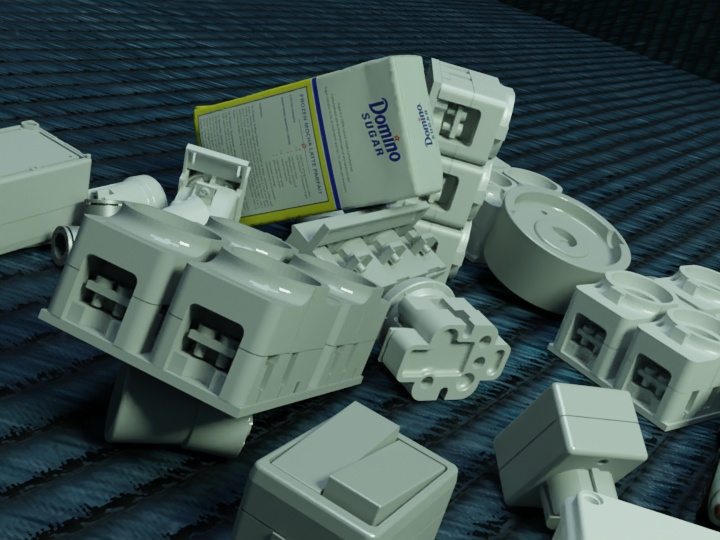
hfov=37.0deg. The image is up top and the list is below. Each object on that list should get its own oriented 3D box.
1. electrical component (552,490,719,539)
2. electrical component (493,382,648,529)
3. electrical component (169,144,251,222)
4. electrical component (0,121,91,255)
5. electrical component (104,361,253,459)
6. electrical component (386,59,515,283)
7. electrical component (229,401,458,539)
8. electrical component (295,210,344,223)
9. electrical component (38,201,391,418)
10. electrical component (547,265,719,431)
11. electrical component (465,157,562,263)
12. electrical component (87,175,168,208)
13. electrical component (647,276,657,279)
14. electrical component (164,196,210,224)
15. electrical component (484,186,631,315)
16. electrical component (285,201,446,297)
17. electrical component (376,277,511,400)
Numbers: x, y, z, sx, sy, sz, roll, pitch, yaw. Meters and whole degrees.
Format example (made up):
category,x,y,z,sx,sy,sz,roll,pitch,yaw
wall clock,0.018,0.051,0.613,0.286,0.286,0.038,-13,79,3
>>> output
category,x,y,z,sx,sy,sz,roll,pitch,yaw
electrical component,0.132,0.154,0.444,0.109,0.056,0.108,18,21,1
electrical component,0.108,0.107,0.541,0.047,0.065,0.076,9,52,-22
electrical component,-0.104,-0.039,0.716,0.042,0.081,0.063,17,44,0
electrical component,-0.223,-0.046,0.660,0.062,0.061,0.096,30,32,27
electrical component,-0.084,0.067,0.513,0.065,0.044,0.044,16,21,-17
electrical component,0.062,-0.072,0.810,0.062,0.150,0.089,16,21,-4
electrical component,-0.002,0.100,0.465,0.062,0.061,0.096,27,23,23
electrical component,-0.030,-0.039,0.813,0.044,0.044,0.065,9,28,-20
electrical component,-0.061,0.016,0.554,0.105,0.060,0.186,24,5,15
electrical component,0.242,0.049,0.777,0.186,0.060,0.105,-3,30,-42
electrical component,0.095,-0.074,0.965,0.105,0.060,0.186,1,27,-36
electrical component,-0.159,-0.041,0.718,0.040,0.040,0.046,31,30,30
electrical component,0.223,0.027,0.854,0.035,0.035,0.061,28,27,25
electrical component,-0.128,-0.010,0.646,0.081,0.043,0.043,-23,37,-17
electrical component,0.149,-0.010,0.840,0.108,0.060,0.108,19,32,-12
electrical component,0.000,0.000,0.704,0.063,0.078,0.121,49,31,16
electrical component,0.043,0.040,0.652,0.078,0.058,0.057,3,29,-33
